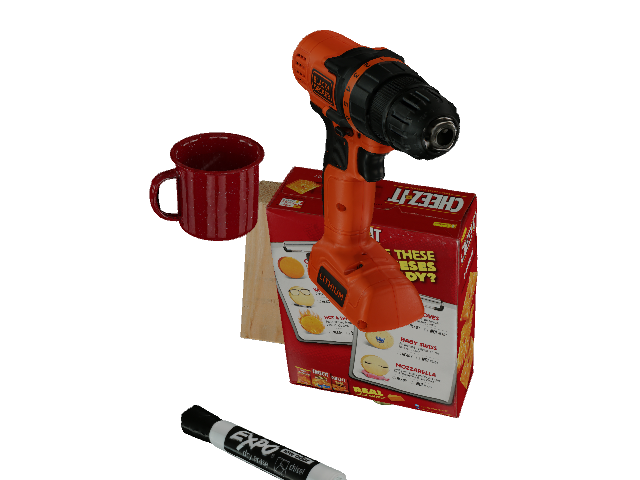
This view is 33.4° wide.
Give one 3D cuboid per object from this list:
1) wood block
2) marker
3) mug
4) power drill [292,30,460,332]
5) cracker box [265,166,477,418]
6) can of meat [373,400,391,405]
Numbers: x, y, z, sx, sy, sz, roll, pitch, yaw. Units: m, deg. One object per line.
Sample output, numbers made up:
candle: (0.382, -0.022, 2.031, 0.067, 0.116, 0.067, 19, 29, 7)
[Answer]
wood block: (-0.056, 0.031, 1.493, 0.090, 0.206, 0.090, 8, 22, 6)
marker: (-0.037, 0.122, 0.622, 0.121, 0.020, 0.020, 16, 10, 38)
mug: (-0.114, -0.050, 1.064, 0.117, 0.081, 0.093, -13, 34, -25)
power drill: (0.036, -0.036, 0.721, 0.057, 0.188, 0.185, -11, 28, -20)
cracker box: (0.050, 0.047, 0.927, 0.164, 0.214, 0.072, 10, 42, 18)
can of meat: (0.103, 0.151, 1.341, 0.101, 0.084, 0.058, -12, 29, -29)
